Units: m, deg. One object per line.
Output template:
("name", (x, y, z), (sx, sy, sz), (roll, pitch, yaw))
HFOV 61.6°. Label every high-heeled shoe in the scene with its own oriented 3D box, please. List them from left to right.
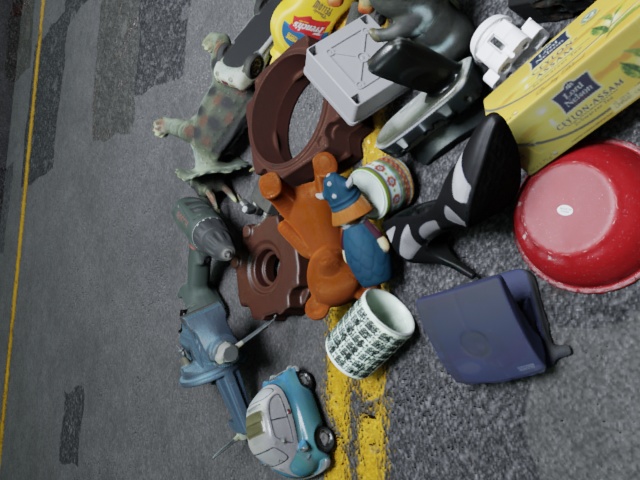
("high-heeled shoe", (0.129, -0.056, 0.591), (0.145, 0.086, 0.248), (40, 149, 34))

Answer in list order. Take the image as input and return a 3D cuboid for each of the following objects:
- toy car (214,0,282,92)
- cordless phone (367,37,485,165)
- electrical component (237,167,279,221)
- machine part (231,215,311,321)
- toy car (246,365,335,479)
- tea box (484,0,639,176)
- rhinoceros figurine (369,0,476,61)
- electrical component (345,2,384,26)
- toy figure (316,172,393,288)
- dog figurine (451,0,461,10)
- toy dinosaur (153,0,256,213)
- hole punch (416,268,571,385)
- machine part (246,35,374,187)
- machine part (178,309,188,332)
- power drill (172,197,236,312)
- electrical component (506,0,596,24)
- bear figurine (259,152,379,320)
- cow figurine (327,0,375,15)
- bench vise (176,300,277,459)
("toy car", (-0.103, -0.337, 0.907), (0.074, 0.056, 0.202), (26, 70, 19))
("cordless phone", (0.100, -0.162, 0.627), (0.146, 0.184, 0.089), (-34, 65, 38))
("electrical component", (-0.099, -0.080, 0.921), (0.078, 0.045, 0.102), (50, 119, 40))
("machine part", (-0.072, 0.046, 0.867), (0.179, 0.056, 0.179), (-7, 80, 44))
("toy car", (-0.055, 0.268, 0.782), (0.109, 0.103, 0.162), (-34, 63, 37))
("tea box", (0.249, -0.155, 0.525), (0.169, 0.068, 0.098), (-43, 20, 34))
("rhinoceros figurine", (0.112, -0.277, 0.629), (0.112, 0.190, 0.073), (-7, 56, 48))
("electrical component", (0.069, -0.330, 0.802), (0.063, 0.021, 0.094), (27, 102, 45))
("toy figure", (0.046, -0.015, 0.688), (0.064, 0.058, 0.154), (-21, 93, 6))
("dog figurine", (0.160, -0.399, 0.679), (0.172, 0.121, 0.190), (0, 70, 43))
("toy dinosaur", (-0.165, -0.241, 0.973), (0.192, 0.131, 0.404), (34, 103, 28))
("hole punch", (0.177, 0.096, 0.579), (0.142, 0.092, 0.116), (-24, 71, 38))
("machine part", (-0.025, -0.192, 0.833), (0.201, 0.087, 0.201), (-25, 66, 40))
("machine part", (-0.222, 0.192, 0.993), (0.039, 0.084, 0.139), (-17, 82, 25))
("power drill", (-0.202, 0.040, 0.931), (0.232, 0.086, 0.207), (46, 143, 47))
("electrical component", (0.259, -0.299, 0.574), (0.134, 0.058, 0.114), (10, 89, 46))
("bear figurine", (0.000, 0.000, 0.747), (0.120, 0.131, 0.196), (-18, 59, 7))
("cow figurine", (0.076, -0.416, 0.726), (0.086, 0.127, 0.195), (24, 64, 11))
("bench vise", (-0.154, 0.216, 0.865), (0.224, 0.129, 0.240), (-12, 100, 51))
